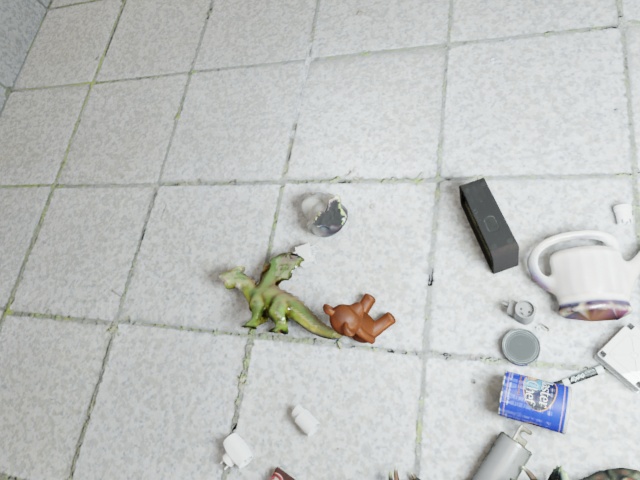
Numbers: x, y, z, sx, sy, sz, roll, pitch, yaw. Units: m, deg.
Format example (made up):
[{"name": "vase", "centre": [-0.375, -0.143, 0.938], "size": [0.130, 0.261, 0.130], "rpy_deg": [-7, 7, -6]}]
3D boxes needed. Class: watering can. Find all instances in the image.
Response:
[{"name": "watering can", "centre": [0.676, 0.077, 1.208], "size": [0.347, 0.102, 0.228], "rpy_deg": [-6, 66, 18]}]

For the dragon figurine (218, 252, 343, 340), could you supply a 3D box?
[{"name": "dragon figurine", "centre": [-0.110, 0.146, 1.455], "size": [0.410, 0.120, 0.246], "rpy_deg": [2, 70, 21]}]

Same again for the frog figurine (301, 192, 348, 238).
[{"name": "frog figurine", "centre": [0.005, -0.078, 1.549], "size": [0.160, 0.122, 0.138], "rpy_deg": [14, 79, 63]}]
